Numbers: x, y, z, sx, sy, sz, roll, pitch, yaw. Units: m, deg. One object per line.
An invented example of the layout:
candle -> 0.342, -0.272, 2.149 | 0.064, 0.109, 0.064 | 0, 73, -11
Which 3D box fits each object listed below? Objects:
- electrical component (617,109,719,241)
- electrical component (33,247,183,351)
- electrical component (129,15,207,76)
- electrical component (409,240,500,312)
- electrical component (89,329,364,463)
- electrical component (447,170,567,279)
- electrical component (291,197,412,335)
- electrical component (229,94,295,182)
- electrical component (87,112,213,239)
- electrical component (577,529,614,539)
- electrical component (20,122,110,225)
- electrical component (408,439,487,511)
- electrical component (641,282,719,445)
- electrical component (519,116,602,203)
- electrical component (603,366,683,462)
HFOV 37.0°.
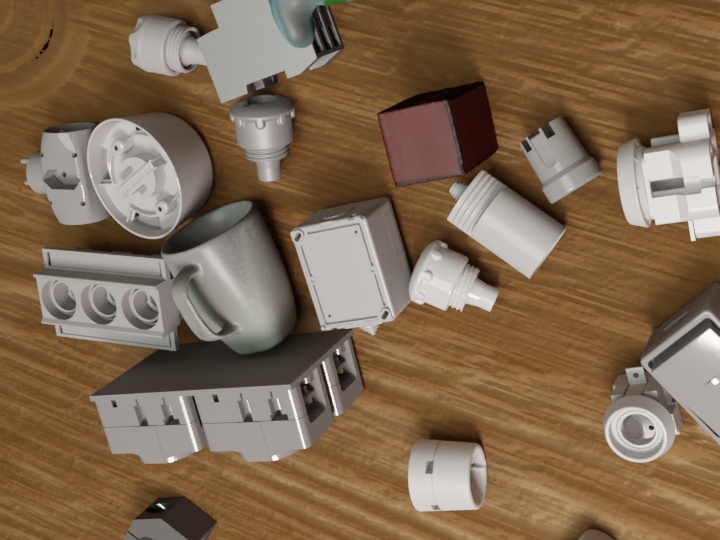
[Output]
electrical component -> 0.197, -0.058, 0.681 | 0.057, 0.058, 0.078 | -7, 106, 25
electrical component -> -0.201, 0.019, 0.897 | 0.121, 0.063, 0.078 | 5, 111, 24
electrical component -> -0.138, -0.167, 0.808 | 0.062, 0.043, 0.043 | 14, 114, 19
electrical component -> 0.069, 0.010, 0.776 | 0.062, 0.048, 0.048 | 24, 118, 8
electrical component -> -0.103, 0.101, 0.857 | 0.186, 0.105, 0.060 | -6, 106, 27
electrical component -> 0.097, -0.035, 0.745 | 0.081, 0.043, 0.043 | 36, 120, 9
electrical component -> 0.000, 0.000, 0.795 | 0.062, 0.061, 0.096 | -10, 106, 27
electrical component -> -0.070, -0.097, 0.803 | 0.048, 0.048, 0.062 | 8, 119, 23
electrical component -> -0.167, -0.075, 0.844 | 0.099, 0.064, 0.099 | 9, 113, 22
electrical component -> 0.168, 0.231, 0.814 | 0.040, 0.040, 0.078 | 38, 120, 8
electrical component -> -0.249, -0.081, 0.893 | 0.079, 0.043, 0.077 | 4, 111, 24
electrical component -> 0.068, 0.158, 0.827 | 0.047, 0.055, 0.055 | -3, 107, 23
electrical component -> 0.241, 0.068, 0.705 | 0.096, 0.061, 0.061 | 46, 121, 3
electrical component -> 0.133, -0.074, 0.717 | 0.040, 0.040, 0.046 | -34, 86, 31
electrical component -> 0.196, 0.101, 0.743 | 0.048, 0.055, 0.066 | -11, 104, 28
